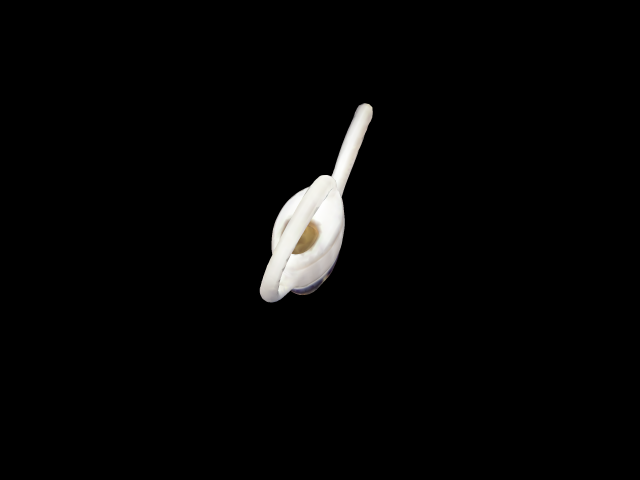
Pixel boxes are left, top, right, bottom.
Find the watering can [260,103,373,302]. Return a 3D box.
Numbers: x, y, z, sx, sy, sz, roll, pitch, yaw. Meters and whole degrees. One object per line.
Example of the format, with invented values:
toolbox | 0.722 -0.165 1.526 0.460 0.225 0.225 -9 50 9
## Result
watering can | 0.003 -0.043 0.850 0.104 0.353 0.220 26 -20 10
